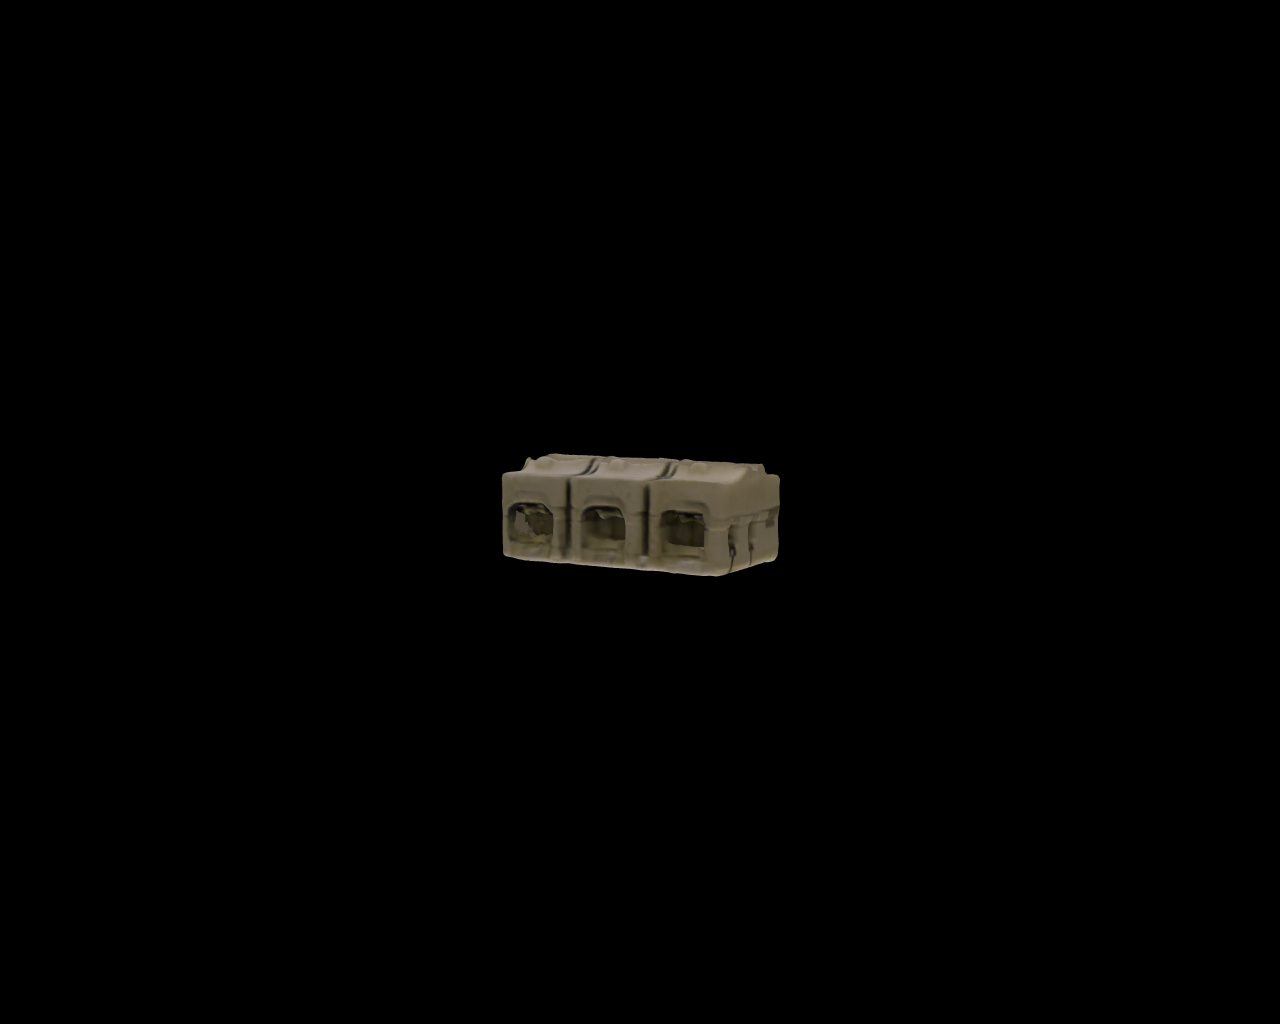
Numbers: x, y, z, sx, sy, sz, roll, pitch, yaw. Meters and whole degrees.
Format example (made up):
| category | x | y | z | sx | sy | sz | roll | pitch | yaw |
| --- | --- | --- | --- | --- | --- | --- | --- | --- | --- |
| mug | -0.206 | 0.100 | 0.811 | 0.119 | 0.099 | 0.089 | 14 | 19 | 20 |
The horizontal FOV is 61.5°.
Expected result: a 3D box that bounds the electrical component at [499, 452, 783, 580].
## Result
| category | x | y | z | sx | sy | sz | roll | pitch | yaw |
| --- | --- | --- | --- | --- | --- | --- | --- | --- | --- |
| electrical component | 0.001 | -0.003 | 0.650 | 0.150 | 0.061 | 0.089 | 4 | 8 | 29 |
